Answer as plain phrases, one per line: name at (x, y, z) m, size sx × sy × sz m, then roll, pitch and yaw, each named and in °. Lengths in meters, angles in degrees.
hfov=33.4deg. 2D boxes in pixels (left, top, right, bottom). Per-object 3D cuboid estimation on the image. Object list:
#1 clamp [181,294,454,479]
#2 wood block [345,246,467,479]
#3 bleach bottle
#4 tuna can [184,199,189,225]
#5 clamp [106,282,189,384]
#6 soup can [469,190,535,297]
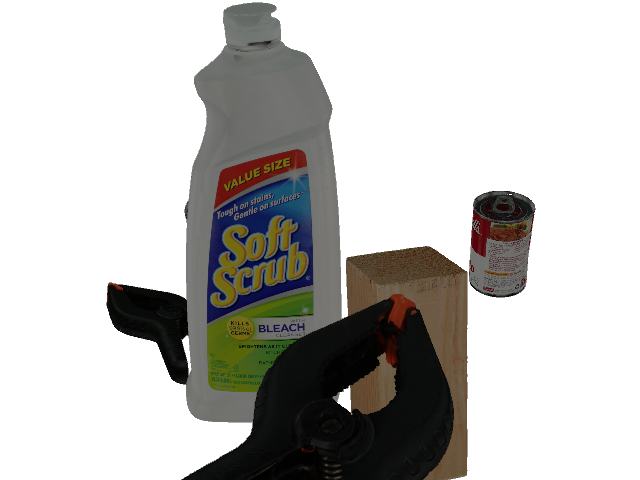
clamp at (0.010, 0.088, 0.403) m, size 0.120 × 0.039 × 0.171 m, roll 27°, pitch 50°, yaw 20°
wood block at (0.082, 0.120, 1.016) m, size 0.090 × 0.206 × 0.091 m, roll -8°, pitch 18°, yaw -17°
bleach bottle at (-0.040, -0.013, 0.633) m, size 0.102 × 0.251 × 0.068 m, roll -1°, pitch 26°, yaw 4°
tuna can at (-0.074, -0.015, 0.929) m, size 0.086 × 0.034 × 0.086 m, roll -1°, pitch 38°, yaw 0°
clamp at (-0.162, 0.093, 1.143) m, size 0.210 × 0.036 × 0.164 m, roll 18°, pitch 20°, yaw 28°
soup can at (0.203, 0.004, 1.200) m, size 0.068 × 0.102 × 0.068 m, roll -1°, pitch 32°, yaw 0°
